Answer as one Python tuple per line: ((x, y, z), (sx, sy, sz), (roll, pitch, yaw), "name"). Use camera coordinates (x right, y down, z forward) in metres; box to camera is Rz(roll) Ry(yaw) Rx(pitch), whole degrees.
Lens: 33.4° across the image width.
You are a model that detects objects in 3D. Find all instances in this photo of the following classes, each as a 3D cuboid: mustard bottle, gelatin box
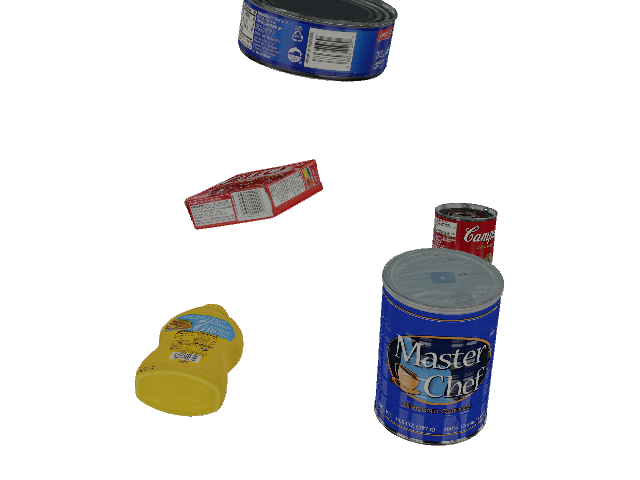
((-0.139, 0.124, 1.213), (0.096, 0.058, 0.191), (6, 25, 6), "mustard bottle")
((-0.055, -0.038, 0.874), (0.089, 0.030, 0.073), (-7, 15, 37), "gelatin box")

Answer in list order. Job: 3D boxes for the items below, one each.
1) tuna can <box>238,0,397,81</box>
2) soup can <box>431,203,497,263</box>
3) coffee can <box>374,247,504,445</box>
((-0.002, -0.117, 0.591), (0.086, 0.034, 0.086), (8, 25, -4), "tuna can")
((0.156, 0.016, 1.174), (0.068, 0.102, 0.068), (2, 16, -1), "soup can")
((0.101, 0.091, 0.931), (0.103, 0.140, 0.103), (1, 28, -1), "coffee can")
